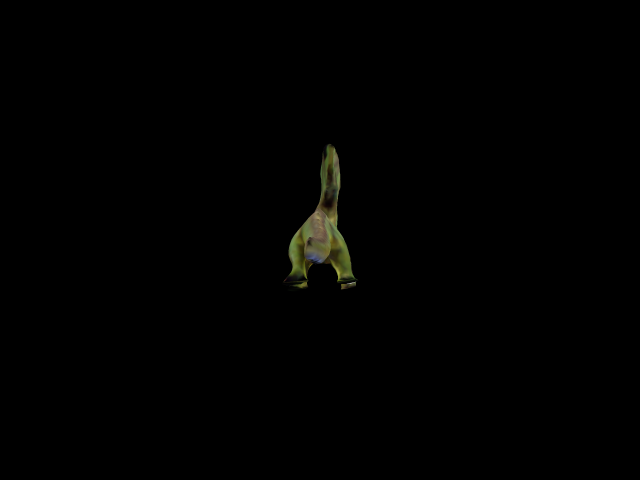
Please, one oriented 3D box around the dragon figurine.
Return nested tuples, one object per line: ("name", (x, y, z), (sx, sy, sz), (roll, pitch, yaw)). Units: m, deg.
("dragon figurine", (0.003, -0.043, 0.850), (0.122, 0.246, 0.405), (0, -15, 0))
